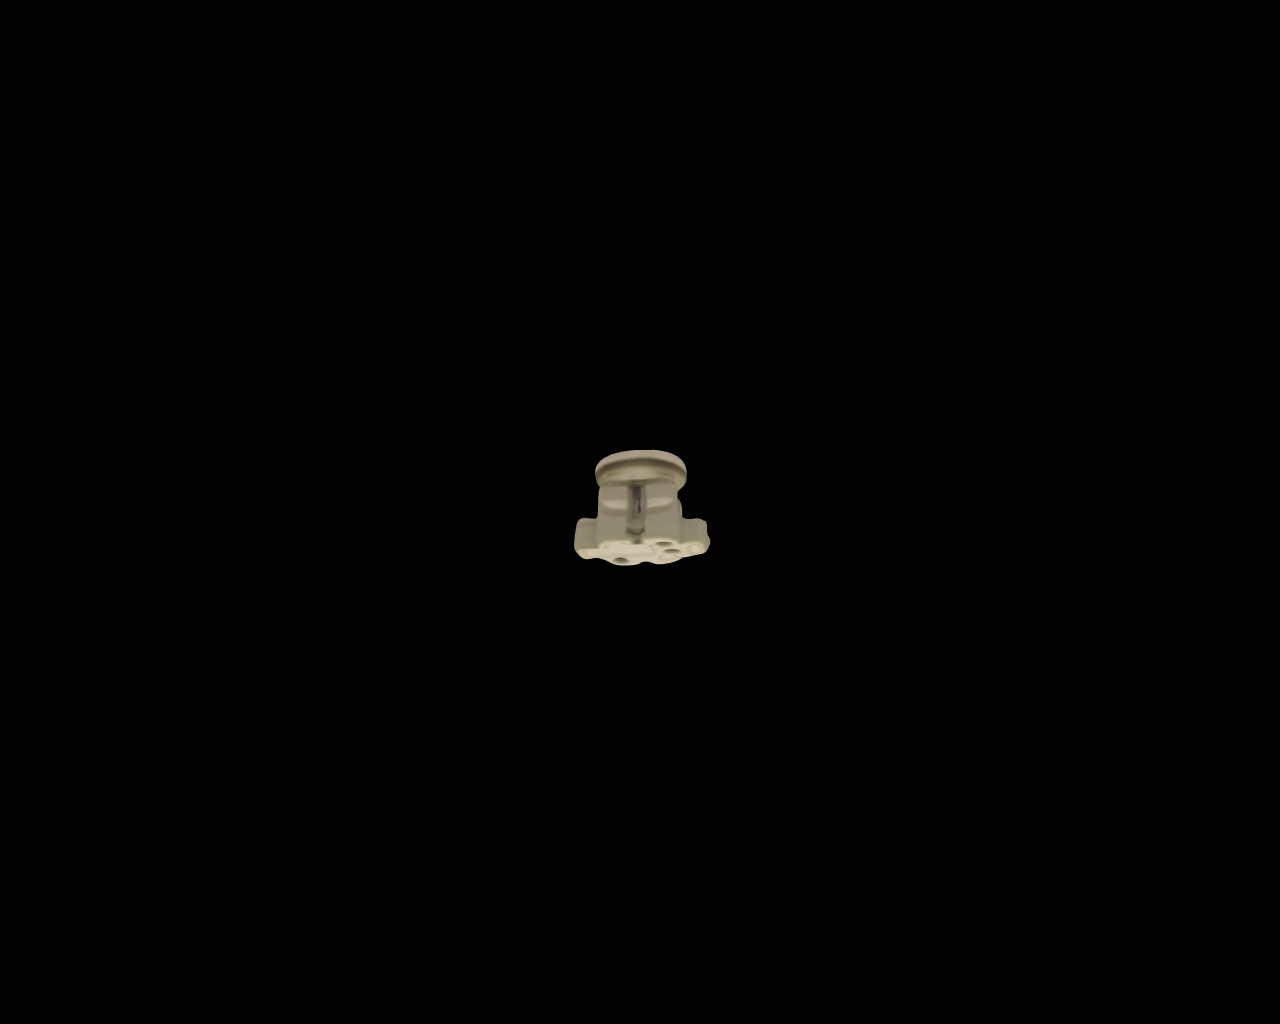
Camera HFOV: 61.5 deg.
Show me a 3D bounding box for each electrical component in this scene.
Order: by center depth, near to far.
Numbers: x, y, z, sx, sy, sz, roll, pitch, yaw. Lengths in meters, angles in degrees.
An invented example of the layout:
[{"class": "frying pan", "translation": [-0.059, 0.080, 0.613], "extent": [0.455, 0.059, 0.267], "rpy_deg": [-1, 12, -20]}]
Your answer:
[{"class": "electrical component", "translation": [0.001, -0.003, 0.650], "extent": [0.078, 0.057, 0.058], "rpy_deg": [-2, -19, 7]}]
